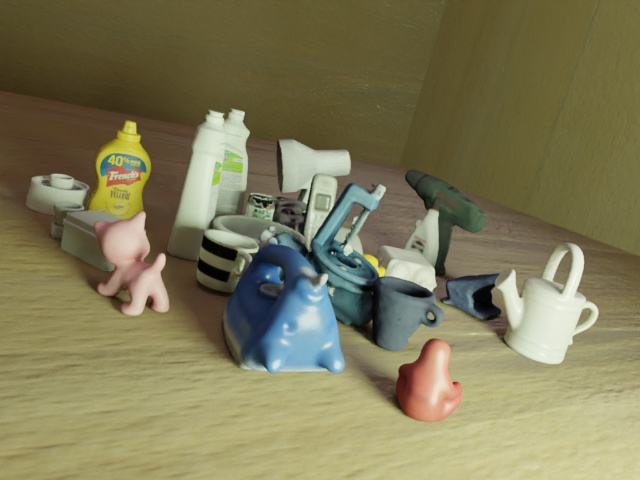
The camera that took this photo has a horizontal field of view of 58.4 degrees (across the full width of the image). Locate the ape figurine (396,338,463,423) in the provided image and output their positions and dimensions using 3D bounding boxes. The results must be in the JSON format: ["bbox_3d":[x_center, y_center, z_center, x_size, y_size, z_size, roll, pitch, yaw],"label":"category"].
[{"bbox_3d":[0.129,0.158,0.665,0.077,0.092,0.076,23,16,31],"label":"ape figurine"}]

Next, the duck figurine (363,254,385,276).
[{"bbox_3d":[0.066,0.065,0.973,0.105,0.086,0.077,6,16,-31],"label":"duck figurine"}]

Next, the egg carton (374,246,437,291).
[{"bbox_3d":[0.160,0.062,1.117,0.107,0.069,0.150,12,14,-11],"label":"egg carton"}]

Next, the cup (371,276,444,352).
[{"bbox_3d":[0.120,0.115,0.817,0.092,0.095,0.117,1,20,-44],"label":"cup"}]

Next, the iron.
[{"bbox_3d":[-0.056,0.066,0.728,0.119,0.141,0.257,7,16,-28],"label":"iron"}]

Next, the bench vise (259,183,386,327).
[{"bbox_3d":[0.007,0.006,0.866,0.207,0.220,0.121,15,14,0],"label":"bench vise"}]

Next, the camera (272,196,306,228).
[{"bbox_3d":[-0.043,-0.030,1.200,0.137,0.101,0.142,7,16,-28],"label":"camera"}]

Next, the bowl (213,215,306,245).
[{"bbox_3d":[-0.112,0.015,1.010,0.167,0.075,0.167,14,14,-3],"label":"bowl"}]

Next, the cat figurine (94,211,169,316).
[{"bbox_3d":[-0.246,0.022,0.753,0.127,0.118,0.067,25,17,34],"label":"cat figurine"}]

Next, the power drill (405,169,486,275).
[{"bbox_3d":[0.261,-0.037,1.317,0.076,0.208,0.228,0,20,-46],"label":"power drill"}]

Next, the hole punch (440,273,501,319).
[{"bbox_3d":[0.299,0.092,1.099,0.100,0.091,0.109,25,17,36],"label":"hole punch"}]

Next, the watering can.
[{"bbox_3d":[0.378,0.096,0.951,0.173,0.194,0.100,8,15,-25],"label":"watering can"}]

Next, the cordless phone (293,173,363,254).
[{"bbox_3d":[0.025,-0.028,1.088,0.148,0.185,0.093,6,16,-32],"label":"cordless phone"}]

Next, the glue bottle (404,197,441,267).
[{"bbox_3d":[0.233,-0.011,1.263,0.077,0.173,0.037,26,18,39],"label":"glue bottle"}]

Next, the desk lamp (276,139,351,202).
[{"bbox_3d":[-0.021,-0.119,1.336,0.203,0.213,0.117,11,14,-15],"label":"desk lamp"}]
